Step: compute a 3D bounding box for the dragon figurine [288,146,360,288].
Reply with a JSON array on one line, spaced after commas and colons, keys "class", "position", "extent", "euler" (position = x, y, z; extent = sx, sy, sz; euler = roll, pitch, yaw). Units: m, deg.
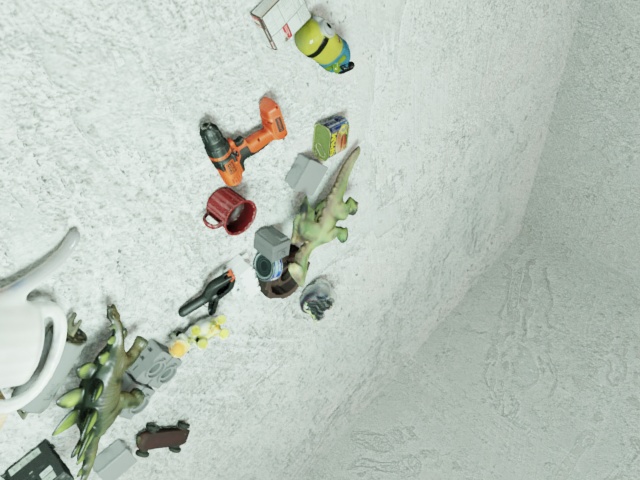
[{"class": "dragon figurine", "position": [0.004, -0.071, 1.403], "extent": [0.243, 0.123, 0.407], "euler": [-9, 117, -69]}]

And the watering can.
[{"class": "watering can", "position": [-0.548, 0.141, 0.895], "extent": [0.224, 0.104, 0.347], "euler": [10, 95, -52]}]

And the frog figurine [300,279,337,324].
[{"class": "frog figurine", "position": [-0.002, 0.191, 1.748], "extent": [0.162, 0.123, 0.135], "euler": [-75, 176, -67]}]
